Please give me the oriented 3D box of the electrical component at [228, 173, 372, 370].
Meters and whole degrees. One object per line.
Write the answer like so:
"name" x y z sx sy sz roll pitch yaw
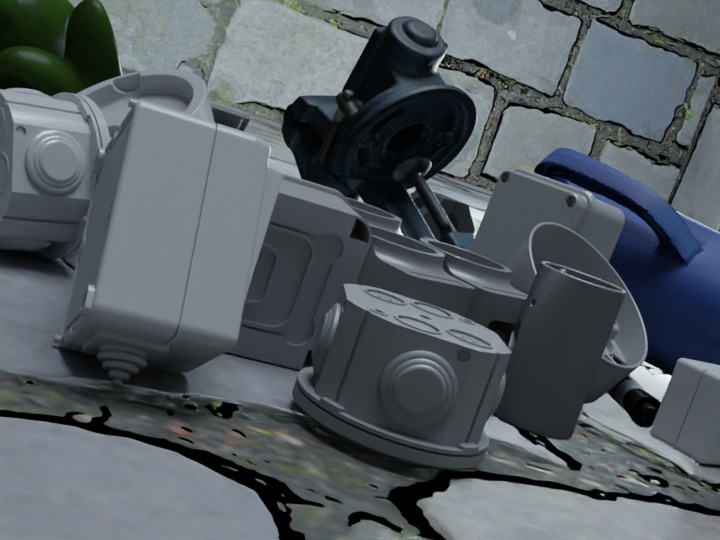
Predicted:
"electrical component" -0.061 -0.009 0.483 0.113 0.078 0.057 16 12 -21

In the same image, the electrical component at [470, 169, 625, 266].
"electrical component" 0.121 -0.006 0.744 0.057 0.113 0.078 14 9 -45

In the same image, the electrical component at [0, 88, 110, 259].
"electrical component" -0.156 -0.046 0.509 0.051 0.080 0.080 4 17 -43

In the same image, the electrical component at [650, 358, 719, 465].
"electrical component" 0.219 0.087 0.588 0.083 0.047 0.076 12 10 -38

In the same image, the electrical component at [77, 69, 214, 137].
"electrical component" -0.136 -0.069 0.650 0.108 0.060 0.108 -11 36 8

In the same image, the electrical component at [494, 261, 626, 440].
"electrical component" 0.098 0.037 0.543 0.043 0.077 0.079 19 8 4

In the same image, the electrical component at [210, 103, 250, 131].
"electrical component" -0.164 -0.110 0.916 0.121 0.078 0.063 15 39 -24

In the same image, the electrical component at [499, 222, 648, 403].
"electrical component" 0.123 0.027 0.635 0.099 0.064 0.099 33 23 -16

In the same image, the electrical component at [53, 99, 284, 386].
"electrical component" -0.070 -0.003 0.395 0.061 0.096 0.062 15 -20 -22

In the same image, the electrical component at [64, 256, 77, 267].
"electrical component" -0.097 -0.013 0.561 0.099 0.064 0.099 29 -1 1

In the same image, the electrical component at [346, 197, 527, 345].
"electrical component" 0.000 0.000 0.617 0.105 0.060 0.186 11 12 -42

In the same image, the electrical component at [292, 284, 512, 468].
"electrical component" 0.018 0.042 0.425 0.080 0.051 0.080 19 8 -3
